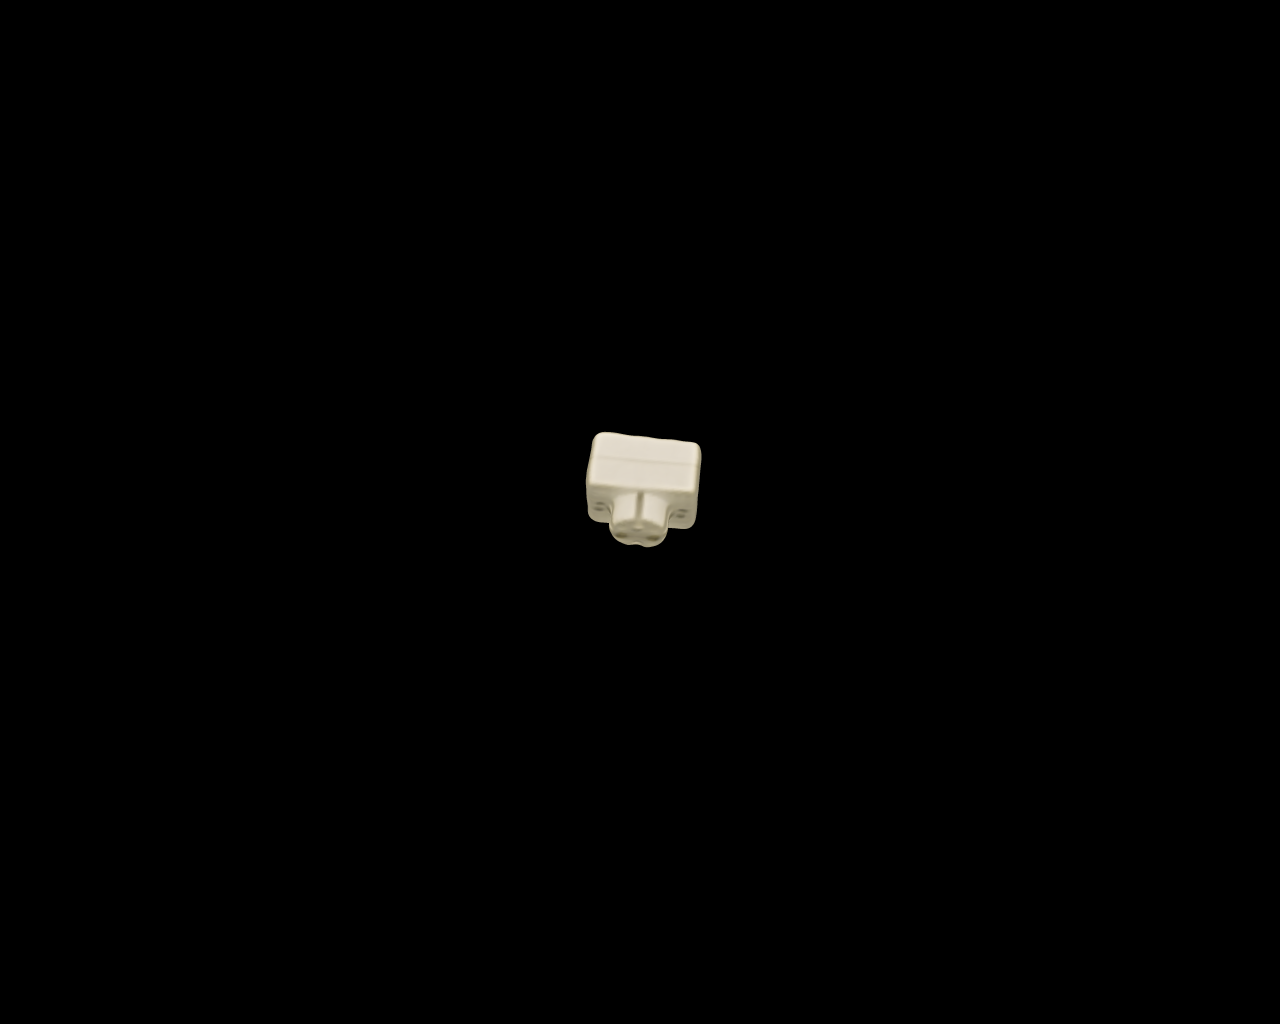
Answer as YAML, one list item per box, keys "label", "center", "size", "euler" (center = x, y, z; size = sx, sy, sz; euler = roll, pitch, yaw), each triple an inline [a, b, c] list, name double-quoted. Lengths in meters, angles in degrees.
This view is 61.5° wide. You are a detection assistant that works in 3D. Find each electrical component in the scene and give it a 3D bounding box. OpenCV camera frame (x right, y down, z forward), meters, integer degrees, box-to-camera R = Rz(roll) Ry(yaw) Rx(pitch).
- label: "electrical component"
  center: [0.001, -0.003, 0.650]
  size: [0.066, 0.077, 0.047]
  euler: [5, -31, 3]
